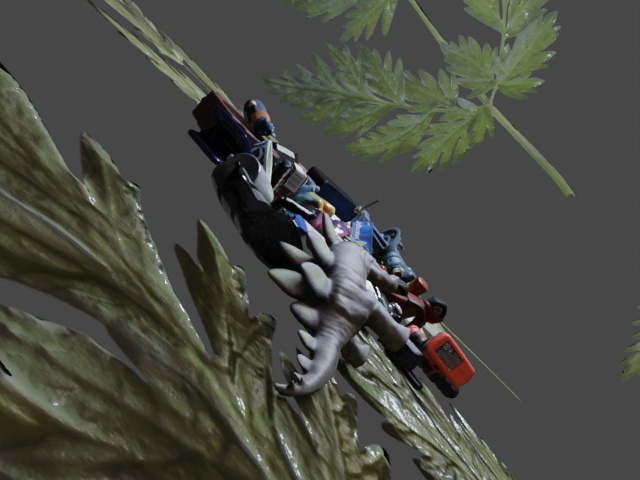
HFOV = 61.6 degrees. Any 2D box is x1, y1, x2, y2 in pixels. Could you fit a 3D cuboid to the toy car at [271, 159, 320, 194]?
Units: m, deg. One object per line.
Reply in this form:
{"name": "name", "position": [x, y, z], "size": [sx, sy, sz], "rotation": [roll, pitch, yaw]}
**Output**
{"name": "toy car", "position": [-0.067, -0.119, 1.334], "size": [0.162, 0.109, 0.102], "rotation": [47, 1, 39]}

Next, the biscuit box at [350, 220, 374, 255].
{"name": "biscuit box", "position": [0.093, 0.027, 1.280], "size": [0.059, 0.062, 0.203], "rotation": [6, 35, 4]}

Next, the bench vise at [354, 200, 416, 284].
{"name": "bench vise", "position": [0.167, 0.014, 1.479], "size": [0.240, 0.129, 0.224], "rotation": [55, 23, -18]}

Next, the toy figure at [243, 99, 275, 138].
{"name": "toy figure", "position": [-0.148, -0.291, 1.304], "size": [0.064, 0.058, 0.155], "rotation": [33, 20, -37]}

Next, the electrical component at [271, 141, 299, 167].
{"name": "electrical component", "position": [-0.107, -0.185, 1.441], "size": [0.114, 0.058, 0.134], "rotation": [22, 54, -48]}

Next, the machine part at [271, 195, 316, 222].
{"name": "machine part", "position": [-0.065, -0.049, 1.006], "size": [0.084, 0.039, 0.139], "rotation": [23, -15, -21]}

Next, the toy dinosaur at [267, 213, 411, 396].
{"name": "toy dinosaur", "position": [0.021, 0.082, 0.737], "size": [0.198, 0.105, 0.472], "rotation": [45, 19, -15]}

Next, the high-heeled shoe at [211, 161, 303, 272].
{"name": "high-heeled shoe", "position": [-0.108, -0.024, 0.889], "size": [0.248, 0.086, 0.145], "rotation": [64, -21, 4]}

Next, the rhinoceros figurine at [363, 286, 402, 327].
{"name": "rhinoceros figurine", "position": [0.118, 0.141, 1.113], "size": [0.112, 0.073, 0.190], "rotation": [48, 9, 17]}

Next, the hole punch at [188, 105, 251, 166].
{"name": "hole punch", "position": [-0.201, -0.210, 1.147], "size": [0.142, 0.092, 0.115], "rotation": [45, 4, 15]}

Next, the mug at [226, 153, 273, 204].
{"name": "mug", "position": [-0.140, -0.109, 1.026], "size": [0.110, 0.081, 0.107], "rotation": [46, -5, 32]}

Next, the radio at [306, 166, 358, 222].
{"name": "radio", "position": [0.007, -0.096, 1.482], "size": [0.073, 0.131, 0.229], "rotation": [51, 10, 33]}

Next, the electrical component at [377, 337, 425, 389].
{"name": "electrical component", "position": [0.171, 0.230, 1.054], "size": [0.119, 0.048, 0.074], "rotation": [51, 9, 37]}

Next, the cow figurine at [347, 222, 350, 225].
{"name": "cow figurine", "position": [0.039, -0.015, 1.445], "size": [0.098, 0.068, 0.167], "rotation": [4, -5, 18]}

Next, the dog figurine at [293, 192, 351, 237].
{"name": "dog figurine", "position": [-0.002, -0.003, 1.100], "size": [0.191, 0.108, 0.219], "rotation": [46, 11, -8]}

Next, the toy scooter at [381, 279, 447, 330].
{"name": "toy scooter", "position": [0.192, 0.170, 1.246], "size": [0.184, 0.135, 0.075], "rotation": [27, 12, -7]}

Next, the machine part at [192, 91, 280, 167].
{"name": "machine part", "position": [-0.208, -0.257, 1.328], "size": [0.200, 0.087, 0.202], "rotation": [37, 11, -51]}

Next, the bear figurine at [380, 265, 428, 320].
{"name": "bear figurine", "position": [0.163, 0.107, 1.327], "size": [0.195, 0.132, 0.120], "rotation": [50, 33, -22]}
